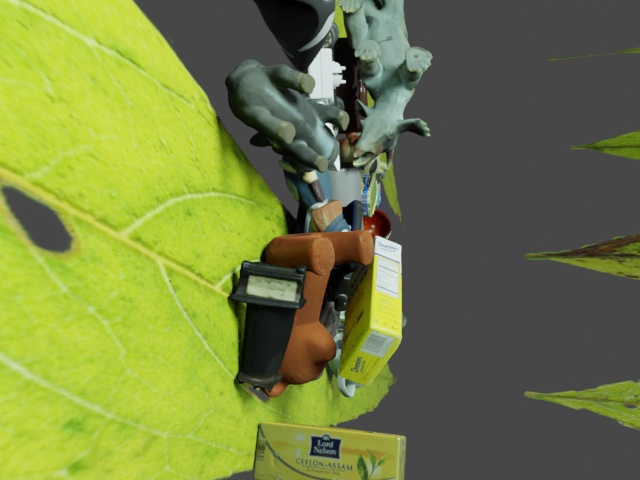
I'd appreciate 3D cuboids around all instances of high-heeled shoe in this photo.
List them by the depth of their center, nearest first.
[{"bbox_3d":[-0.050,-0.243,0.584,0.248,0.086,0.145,78,35,-59],"label":"high-heeled shoe"}]

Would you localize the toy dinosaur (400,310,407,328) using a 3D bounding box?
[{"bbox_3d":[0.106,0.088,1.095,0.472,0.105,0.198,-94,170,-61],"label":"toy dinosaur"}]

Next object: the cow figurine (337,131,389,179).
[{"bbox_3d":[0.093,-0.171,1.117,0.195,0.086,0.127,-61,143,-66],"label":"cow figurine"}]

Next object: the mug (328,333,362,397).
[{"bbox_3d":[0.048,0.225,0.986,0.107,0.081,0.109,58,41,-46],"label":"mug"}]

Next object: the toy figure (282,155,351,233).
[{"bbox_3d":[-0.001,-0.051,0.707,0.064,0.058,0.154,-10,74,-62],"label":"toy figure"}]

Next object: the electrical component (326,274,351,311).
[{"bbox_3d":[0.037,0.061,0.834,0.102,0.045,0.078,-105,-146,-45],"label":"electrical component"}]

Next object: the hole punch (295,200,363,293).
[{"bbox_3d":[-0.002,-0.002,0.781,0.116,0.092,0.142,139,-45,-66],"label":"hole punch"}]

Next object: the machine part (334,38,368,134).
[{"bbox_3d":[0.056,-0.292,1.021,0.179,0.056,0.179,0,90,-77],"label":"machine part"}]

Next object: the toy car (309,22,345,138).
[{"bbox_3d":[0.004,-0.251,0.819,0.073,0.056,0.201,-78,164,-61],"label":"toy car"}]

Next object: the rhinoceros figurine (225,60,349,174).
[{"bbox_3d":[-0.034,-0.118,0.575,0.190,0.112,0.073,31,77,-66],"label":"rhinoceros figurine"}]

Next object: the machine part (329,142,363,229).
[{"bbox_3d":[0.034,-0.041,0.896,0.079,0.079,0.243,-48,135,-69],"label":"machine part"}]

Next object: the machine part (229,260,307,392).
[{"bbox_3d":[-0.057,0.091,0.570,0.039,0.084,0.138,-126,-139,-74],"label":"machine part"}]

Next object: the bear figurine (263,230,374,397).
[{"bbox_3d":[-0.010,0.090,0.648,0.120,0.132,0.195,-5,91,-49],"label":"bear figurine"}]

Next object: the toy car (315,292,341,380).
[{"bbox_3d":[0.002,0.135,0.840,0.202,0.053,0.089,-61,152,-64],"label":"toy car"}]

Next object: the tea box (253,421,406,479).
[{"bbox_3d":[0.016,0.262,0.651,0.098,0.170,0.068,58,35,-68],"label":"tea box"}]

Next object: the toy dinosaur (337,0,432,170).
[{"bbox_3d":[0.100,-0.309,0.888,0.192,0.131,0.405,78,7,-69],"label":"toy dinosaur"}]

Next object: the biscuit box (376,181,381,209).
[{"bbox_3d":[0.087,-0.084,1.142,0.203,0.063,0.059,-46,134,-71],"label":"biscuit box"}]
